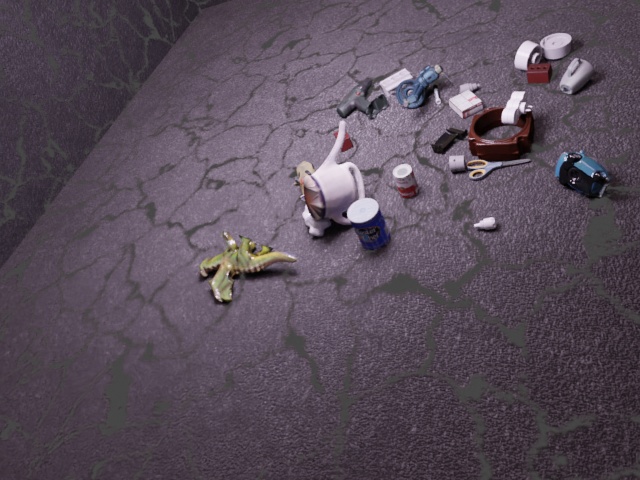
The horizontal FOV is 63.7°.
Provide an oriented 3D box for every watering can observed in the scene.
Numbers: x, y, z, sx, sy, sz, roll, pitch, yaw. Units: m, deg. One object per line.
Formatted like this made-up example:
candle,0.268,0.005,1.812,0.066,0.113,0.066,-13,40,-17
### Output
watering can,0.041,-0.207,1.718,0.226,0.344,0.104,-21,13,-28

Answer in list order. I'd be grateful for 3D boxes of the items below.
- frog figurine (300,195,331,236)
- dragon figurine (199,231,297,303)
frog figurine,0.006,-0.091,1.815,0.137,0.122,0.161,-12,80,6
dragon figurine,-0.277,0.107,1.778,0.412,0.120,0.245,16,76,40
